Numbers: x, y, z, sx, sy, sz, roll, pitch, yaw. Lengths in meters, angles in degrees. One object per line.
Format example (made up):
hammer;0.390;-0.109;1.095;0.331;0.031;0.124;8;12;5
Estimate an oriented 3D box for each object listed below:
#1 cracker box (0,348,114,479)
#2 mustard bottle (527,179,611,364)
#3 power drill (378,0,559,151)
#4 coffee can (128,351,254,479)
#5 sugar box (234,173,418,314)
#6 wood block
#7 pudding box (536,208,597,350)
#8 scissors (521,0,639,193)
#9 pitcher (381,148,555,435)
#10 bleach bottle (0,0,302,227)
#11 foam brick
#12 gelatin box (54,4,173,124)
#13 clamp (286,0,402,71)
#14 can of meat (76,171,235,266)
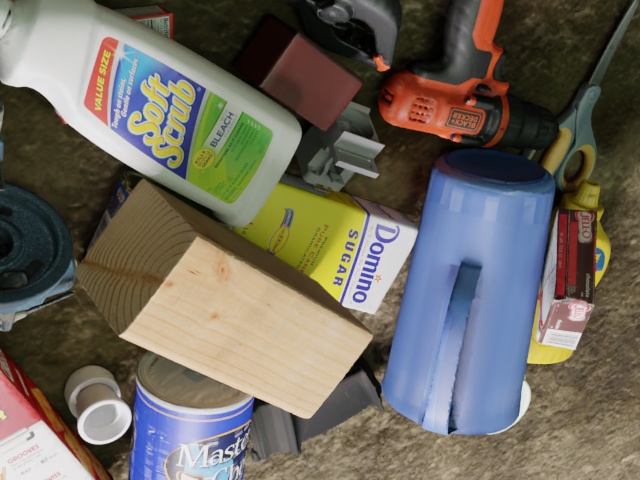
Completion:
cracker box;-0.281;0.196;0.869;0.164;0.072;0.213;-35;127;-8
mustard bottle;0.233;0.029;1.051;0.096;0.058;0.192;6;116;-21
power drill;0.155;-0.167;0.901;0.184;0.057;0.188;6;114;-31
coffee can;-0.112;0.172;0.924;0.102;0.103;0.140;-5;119;-26
sugar box;-0.006;0.001;0.919;0.176;0.048;0.093;17;109;-33
wood block;-0.067;0.050;0.806;0.090;0.091;0.205;-53;135;5
pudding box;0.218;0.036;0.943;0.039;0.090;0.113;7;155;6
scissors;0.260;-0.124;1.008;0.096;0.016;0.202;29;102;-39
pitcher;0.136;0.049;0.964;0.144;0.149;0.243;-5;116;-27
bleach bottle;-0.132;-0.097;0.742;0.250;0.068;0.103;24;103;-40
foam brick;-0.017;-0.129;0.827;0.078;0.053;0.051;30;99;-38
gelatin box;-0.151;-0.129;0.777;0.089;0.030;0.073;-13;122;-25
clamp;0.016;-0.187;0.794;0.171;0.120;0.039;30;64;-41
can of meat;-0.128;0.002;0.842;0.102;0.057;0.084;19;109;-30
